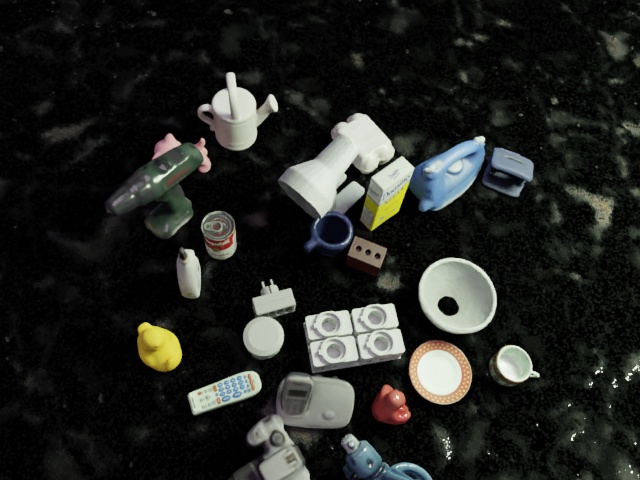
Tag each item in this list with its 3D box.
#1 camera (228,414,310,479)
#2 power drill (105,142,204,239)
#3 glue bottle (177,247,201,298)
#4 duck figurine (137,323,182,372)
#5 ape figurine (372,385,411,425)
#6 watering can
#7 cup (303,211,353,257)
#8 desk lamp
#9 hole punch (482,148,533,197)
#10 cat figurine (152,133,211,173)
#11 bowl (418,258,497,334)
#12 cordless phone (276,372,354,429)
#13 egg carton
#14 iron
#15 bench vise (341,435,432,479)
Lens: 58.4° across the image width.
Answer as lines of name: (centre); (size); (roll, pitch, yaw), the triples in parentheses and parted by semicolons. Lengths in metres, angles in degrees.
camera: (-0.103, 0.406, 1.027); (0.137, 0.101, 0.143); (-27, 70, -17)
power drill: (-0.329, -0.090, 1.182); (0.075, 0.208, 0.230); (35, 66, 11)
glue bottle: (-0.264, 0.054, 1.139); (0.037, 0.173, 0.078); (0, 64, -5)
duck figurine: (-0.316, 0.203, 1.110); (0.078, 0.086, 0.104); (-38, 74, -21)
ape figurine: (0.140, 0.315, 1.102); (0.076, 0.092, 0.077); (-11, 66, -11)
watering can: (-0.188, -0.302, 1.307); (0.173, 0.194, 0.101); (-24, 69, -16)
cup: (0.011, 0.004, 1.236); (0.118, 0.095, 0.091); (-35, 72, -20)
desk lamp: (0.009, -0.122, 1.230); (0.117, 0.213, 0.203); (39, 67, 13)
hole punch: (0.452, -0.174, 1.371); (0.108, 0.091, 0.101); (22, 64, 5)
cat figurine: (-0.314, -0.196, 1.285); (0.128, 0.118, 0.067); (-18, 67, -14)
bowl: (0.283, 0.127, 1.217); (0.167, 0.075, 0.167); (2, 64, -5)
cordless phone: (-0.006, 0.286, 1.049); (0.147, 0.185, 0.094); (3, 64, -4)
egg carton: (0.100, -0.232, 1.373); (0.107, 0.069, 0.150); (-34, 72, -20)
iron: (0.310, -0.179, 1.330); (0.259, 0.141, 0.118); (-34, 72, -20)
bench vise: (0.115, 0.425, 0.975); (0.207, 0.220, 0.121); (26, 65, 7)
